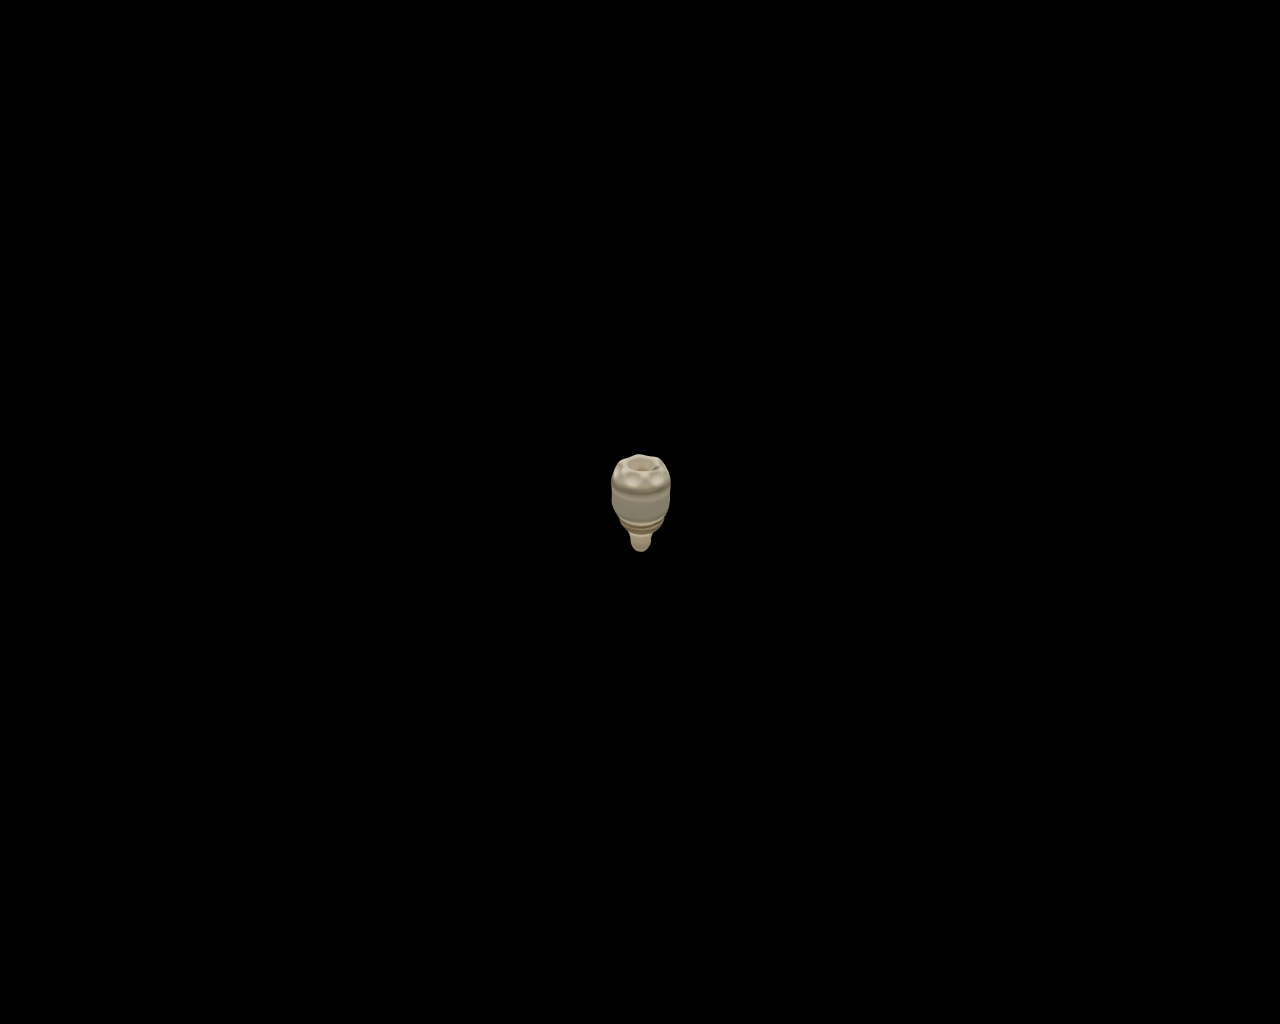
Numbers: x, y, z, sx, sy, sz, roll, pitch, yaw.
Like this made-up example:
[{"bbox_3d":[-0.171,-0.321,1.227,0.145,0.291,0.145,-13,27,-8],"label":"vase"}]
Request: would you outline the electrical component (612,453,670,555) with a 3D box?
[{"bbox_3d":[0.001,-0.003,0.650,0.035,0.061,0.035,0,29,0],"label":"electrical component"}]
